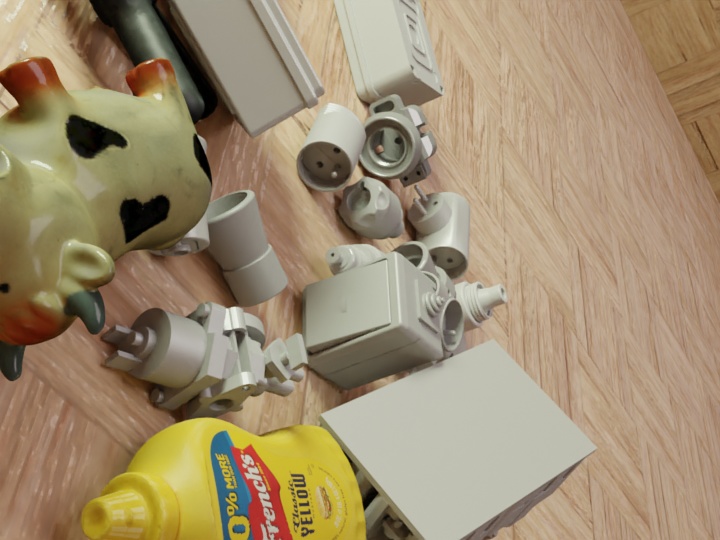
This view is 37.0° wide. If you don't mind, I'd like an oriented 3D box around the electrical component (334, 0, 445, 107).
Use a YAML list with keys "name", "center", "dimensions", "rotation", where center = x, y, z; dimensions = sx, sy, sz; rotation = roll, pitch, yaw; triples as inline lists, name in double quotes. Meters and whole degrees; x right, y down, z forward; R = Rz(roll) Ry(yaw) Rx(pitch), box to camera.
- name: "electrical component"
  center: [0.027, -0.207, 0.996]
  dimensions: [0.078, 0.057, 0.113]
  rotation: [17, 56, -60]

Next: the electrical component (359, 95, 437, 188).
- name: "electrical component"
  center: [0.030, -0.109, 0.927]
  dimensions: [0.078, 0.058, 0.057]
  rotation: [66, 22, -6]

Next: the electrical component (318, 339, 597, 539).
- name: "electrical component"
  center: [0.056, 0.124, 0.700]
  dimensions: [0.186, 0.060, 0.105]
  rotation: [-17, 57, -48]

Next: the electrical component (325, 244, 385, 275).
- name: "electrical component"
  center: [0.000, 0.000, 0.798]
  dimensions: [0.078, 0.040, 0.040]
  rotation: [29, 46, -55]

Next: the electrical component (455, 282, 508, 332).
- name: "electrical component"
  center: [0.099, 0.030, 0.952]
  dimensions: [0.043, 0.062, 0.043]
  rotation: [45, 34, -42]

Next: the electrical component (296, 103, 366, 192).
- name: "electrical component"
  center: [-0.019, -0.099, 0.833]
  dimensions: [0.043, 0.043, 0.081]
  rotation: [57, 27, -24]

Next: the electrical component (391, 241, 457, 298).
- name: "electrical component"
  center: [0.049, 0.010, 0.886]
  dimensions: [0.055, 0.045, 0.045]
  rotation: [51, 30, -36]

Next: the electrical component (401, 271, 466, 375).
- name: "electrical component"
  center: [0.047, 0.055, 0.843]
  dimensions: [0.079, 0.044, 0.077]
  rotation: [-64, 143, -36]

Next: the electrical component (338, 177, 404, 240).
- name: "electrical component"
  center: [0.014, -0.044, 0.859]
  dimensions: [0.062, 0.043, 0.043]
  rotation: [36, 41, -53]

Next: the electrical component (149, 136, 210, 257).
- name: "electrical component"
  center: [-0.106, -0.041, 0.613]
  dimensions: [0.044, 0.044, 0.065]
  rotation: [17, 61, -60]

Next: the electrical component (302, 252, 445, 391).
- name: "electrical component"
  center: [0.011, 0.032, 0.728]
  dimensions: [0.061, 0.096, 0.061]
  rotation: [39, 39, -44]

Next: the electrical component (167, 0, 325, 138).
- name: "electrical component"
  center: [-0.078, -0.148, 0.687]
  dimensions: [0.108, 0.056, 0.108]
  rotation: [61, -3, -18]

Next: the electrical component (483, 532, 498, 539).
- name: "electrical component"
  center: [0.068, 0.159, 0.797]
  dimensions: [0.061, 0.061, 0.096]
  rotation: [58, 33, -19]

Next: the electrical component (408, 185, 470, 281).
- name: "electrical component"
  center: [0.069, -0.043, 0.970]
  dimensions: [0.079, 0.043, 0.077]
  rotation: [52, 29, -32]

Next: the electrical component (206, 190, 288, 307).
- name: "electrical component"
  center: [-0.072, -0.011, 0.661]
  dimensions: [0.065, 0.044, 0.044]
  rotation: [65, 24, -20]
